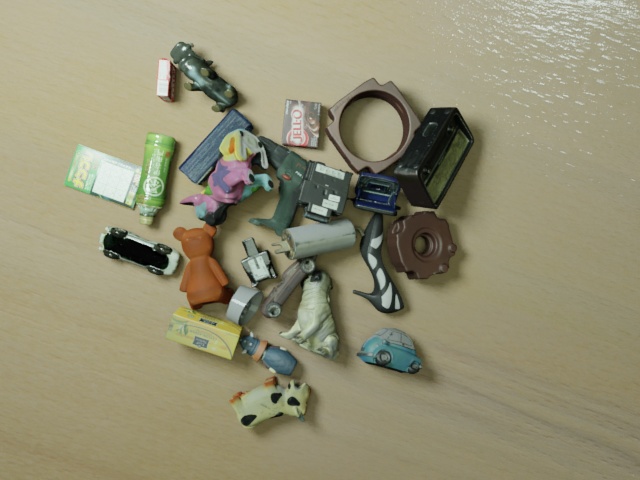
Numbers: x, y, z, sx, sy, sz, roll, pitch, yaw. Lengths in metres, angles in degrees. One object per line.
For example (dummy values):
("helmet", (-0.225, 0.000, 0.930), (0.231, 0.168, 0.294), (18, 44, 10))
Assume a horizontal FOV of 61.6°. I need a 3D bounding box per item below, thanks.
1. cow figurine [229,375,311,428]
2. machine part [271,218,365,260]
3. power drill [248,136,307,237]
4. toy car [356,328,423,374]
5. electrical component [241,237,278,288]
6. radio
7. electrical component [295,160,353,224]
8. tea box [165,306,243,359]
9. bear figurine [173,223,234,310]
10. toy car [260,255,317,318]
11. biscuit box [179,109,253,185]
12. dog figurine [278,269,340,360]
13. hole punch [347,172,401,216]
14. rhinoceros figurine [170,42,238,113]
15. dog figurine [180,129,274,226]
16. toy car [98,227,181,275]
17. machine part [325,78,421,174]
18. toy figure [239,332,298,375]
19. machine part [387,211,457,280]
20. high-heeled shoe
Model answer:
("cow figurine", (-0.115, 0.411, 1.350), (0.195, 0.085, 0.127), (-23, 88, -3))
("machine part", (-0.003, -0.004, 1.299), (0.243, 0.079, 0.079), (-12, 94, -25))
("power drill", (-0.099, -0.119, 1.328), (0.232, 0.086, 0.207), (27, 84, -6))
("toy car", (0.181, 0.273, 1.347), (0.162, 0.109, 0.103), (16, 76, -12))
("electrical component", (-0.160, 0.053, 1.344), (0.075, 0.048, 0.119), (-25, 94, -1))
("radio", (0.272, -0.199, 1.275), (0.131, 0.073, 0.229), (49, 63, -39))
("electrical component", (0.005, -0.110, 1.272), (0.115, 0.058, 0.134), (18, 82, -9))
("tea box", (-0.282, 0.227, 1.325), (0.170, 0.098, 0.068), (20, 93, -5))
("bear figurine", (-0.290, 0.064, 1.321), (0.120, 0.132, 0.196), (-13, 76, -3))
("toy car", (-0.078, 0.106, 1.330), (0.053, 0.089, 0.202), (37, 92, -8))
("biscuit box", (-0.253, -0.227, 1.318), (0.063, 0.059, 0.202), (43, 91, -3))
("dog figurine", (0.010, 0.186, 1.343), (0.172, 0.121, 0.190), (39, 71, -37))
("hole punch", (0.140, -0.116, 1.312), (0.142, 0.116, 0.092), (8, 99, -1))
("rhinoceros figurine", (-0.274, -0.392, 1.286), (0.190, 0.112, 0.073), (41, 119, -17))
("dog figurine", (-0.233, -0.141, 1.273), (0.219, 0.108, 0.191), (-21, 77, 26))
("toy car", (-0.447, 0.028, 1.327), (0.202, 0.056, 0.073), (21, 99, -2))
("machine part", (0.129, -0.273, 1.320), (0.201, 0.087, 0.201), (-36, 94, 1))
("toy figure", (-0.134, 0.289, 1.354), (0.154, 0.064, 0.057), (27, 129, 1))
("machine part", (0.252, 0.013, 1.332), (0.179, 0.056, 0.179), (1, 87, -21))
("high-heeled shoe", (0.170, 0.059, 1.348), (0.145, 0.086, 0.248), (14, 92, -13))
